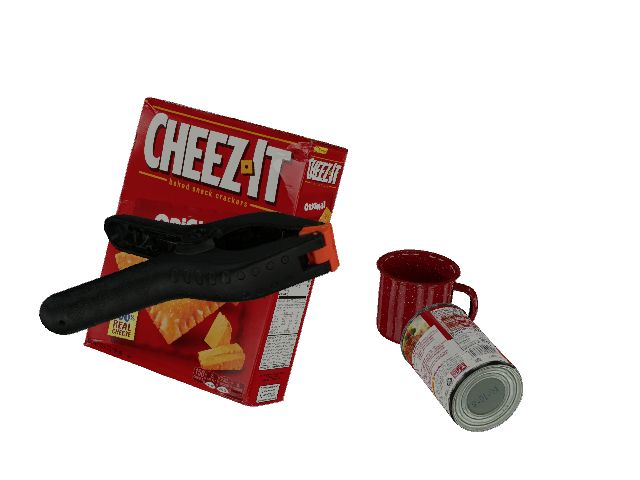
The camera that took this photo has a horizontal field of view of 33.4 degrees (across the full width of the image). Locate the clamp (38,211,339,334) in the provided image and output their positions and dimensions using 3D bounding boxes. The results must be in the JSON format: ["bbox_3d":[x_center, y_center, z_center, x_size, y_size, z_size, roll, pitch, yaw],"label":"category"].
[{"bbox_3d":[-0.078,0.017,0.627,0.172,0.039,0.120,-4,34,23],"label":"clamp"}]

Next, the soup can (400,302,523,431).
[{"bbox_3d":[0.119,0.106,0.903,0.068,0.068,0.102,0,25,-21],"label":"soup can"}]

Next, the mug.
[{"bbox_3d":[0.117,0.068,1.189,0.117,0.081,0.093,9,24,13],"label":"mug"}]

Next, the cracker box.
[{"bbox_3d":[-0.087,0.007,0.860,0.164,0.214,0.072,17,6,25],"label":"cracker box"}]
